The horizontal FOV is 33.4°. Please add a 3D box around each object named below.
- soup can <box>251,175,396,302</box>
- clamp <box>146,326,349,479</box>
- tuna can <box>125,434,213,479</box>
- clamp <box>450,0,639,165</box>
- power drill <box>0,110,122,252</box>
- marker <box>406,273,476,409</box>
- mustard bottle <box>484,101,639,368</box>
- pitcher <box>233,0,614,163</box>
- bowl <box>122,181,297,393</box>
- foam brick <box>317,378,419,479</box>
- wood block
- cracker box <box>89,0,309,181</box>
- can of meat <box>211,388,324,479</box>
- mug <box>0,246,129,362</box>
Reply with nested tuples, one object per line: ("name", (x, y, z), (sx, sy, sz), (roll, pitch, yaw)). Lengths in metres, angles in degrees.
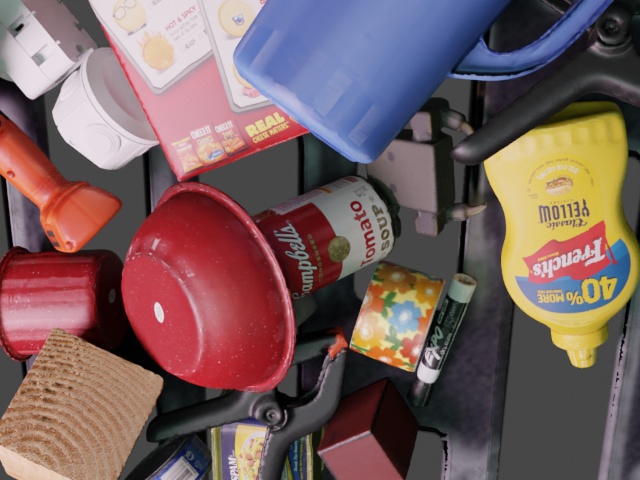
("soup can", (-0.005, 0.001, 0.763), (0.069, 0.102, 0.068), (40, 143, 39))
("clamp", (-0.035, 0.140, 0.823), (0.171, 0.039, 0.120), (-37, 107, 8))
("tuna can", (-0.130, 0.199, 0.900), (0.086, 0.086, 0.033), (-37, 98, 25))
("clamp", (0.178, -0.141, 0.685), (0.210, 0.036, 0.164), (-7, 83, 5))
("power drill", (-0.228, -0.074, 0.769), (0.057, 0.185, 0.187), (-44, 103, -11))
("marker", (0.093, 0.081, 0.829), (0.020, 0.020, 0.121), (20, 117, 5))
("mustard bottle", (0.174, 0.003, 0.753), (0.096, 0.058, 0.191), (-8, 111, 12))
("pitcher", (0.068, -0.161, 0.624), (0.144, 0.149, 0.243), (31, 99, -44))
("bowl", (-0.090, 0.043, 0.747), (0.162, 0.055, 0.162), (25, 127, 39))
("foam brick", (0.039, 0.157, 0.844), (0.053, 0.078, 0.051), (-28, 105, 25))
("wood block", (-0.186, 0.147, 0.822), (0.090, 0.090, 0.206), (26, 158, -4))
("cracker box", (-0.064, -0.169, 0.730), (0.164, 0.072, 0.213), (-19, 106, 19))
("can of meat", (-0.042, 0.176, 0.884), (0.084, 0.057, 0.102), (5, 114, 10))
("mug", (-0.200, 0.057, 0.860), (0.081, 0.093, 0.117), (-3, 140, 10))
